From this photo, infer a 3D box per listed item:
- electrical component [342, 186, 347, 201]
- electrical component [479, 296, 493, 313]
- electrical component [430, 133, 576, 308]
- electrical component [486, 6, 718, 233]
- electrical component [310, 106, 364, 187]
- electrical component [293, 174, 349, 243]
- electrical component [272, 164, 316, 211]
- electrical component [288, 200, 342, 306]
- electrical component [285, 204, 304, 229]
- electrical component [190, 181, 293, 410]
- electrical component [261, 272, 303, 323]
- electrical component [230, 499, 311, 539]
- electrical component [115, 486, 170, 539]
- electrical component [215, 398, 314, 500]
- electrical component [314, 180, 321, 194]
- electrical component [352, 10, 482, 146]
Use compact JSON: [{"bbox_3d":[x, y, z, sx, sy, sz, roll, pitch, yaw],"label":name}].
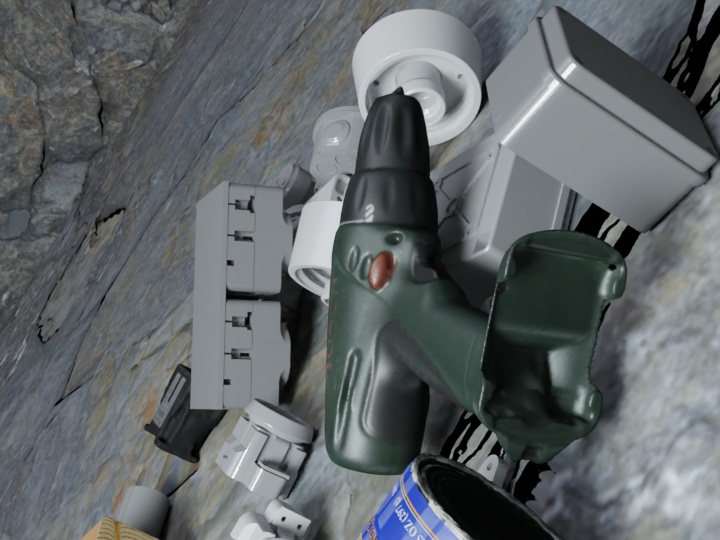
[{"bbox_3d":[0.015,-0.044,0.868,0.078,0.058,0.057,-40,25,38],"label":"electrical component"},{"bbox_3d":[0.078,0.045,0.637,0.046,0.040,0.040,-55,21,26],"label":"electrical component"},{"bbox_3d":[0.081,-0.027,0.701,0.109,0.056,0.108,-28,36,52],"label":"electrical component"},{"bbox_3d":[0.132,-0.083,0.590,0.057,0.113,0.078,-49,23,31],"label":"electrical component"},{"bbox_3d":[-0.005,-0.104,0.960,0.080,0.080,0.051,-34,38,47],"label":"electrical component"},{"bbox_3d":[-0.024,-0.027,0.931,0.059,0.054,0.095,-38,29,41],"label":"electrical component"},{"bbox_3d":[-0.055,-0.073,1.058,0.045,0.055,0.045,-46,25,29],"label":"electrical component"},{"bbox_3d":[0.000,0.000,0.779,0.108,0.108,0.060,-12,57,62],"label":"electrical component"},{"bbox_3d":[-0.054,-0.028,1.009,0.066,0.048,0.055,-42,34,42],"label":"electrical component"},{"bbox_3d":[-0.103,0.027,0.930,0.105,0.060,0.186,162,110,-68],"label":"electrical component"},{"bbox_3d":[-0.075,0.033,0.991,0.035,0.035,0.061,-17,53,59],"label":"electrical component"},{"bbox_3d":[-0.059,0.198,0.709,0.078,0.058,0.057,-60,19,-3],"label":"electrical component"},{"bbox_3d":[-0.206,0.243,0.982,0.043,0.043,0.081,-36,31,44],"label":"electrical component"},{"bbox_3d":[-0.071,0.134,0.817,0.057,0.058,0.078,-63,22,-3],"label":"electrical component"},{"bbox_3d":[-0.023,-0.072,1.008,0.040,0.040,0.078,-38,30,42],"label":"electrical component"},{"bbox_3d":[0.048,-0.149,0.872,0.108,0.108,0.060,-42,33,35],"label":"electrical component"}]
